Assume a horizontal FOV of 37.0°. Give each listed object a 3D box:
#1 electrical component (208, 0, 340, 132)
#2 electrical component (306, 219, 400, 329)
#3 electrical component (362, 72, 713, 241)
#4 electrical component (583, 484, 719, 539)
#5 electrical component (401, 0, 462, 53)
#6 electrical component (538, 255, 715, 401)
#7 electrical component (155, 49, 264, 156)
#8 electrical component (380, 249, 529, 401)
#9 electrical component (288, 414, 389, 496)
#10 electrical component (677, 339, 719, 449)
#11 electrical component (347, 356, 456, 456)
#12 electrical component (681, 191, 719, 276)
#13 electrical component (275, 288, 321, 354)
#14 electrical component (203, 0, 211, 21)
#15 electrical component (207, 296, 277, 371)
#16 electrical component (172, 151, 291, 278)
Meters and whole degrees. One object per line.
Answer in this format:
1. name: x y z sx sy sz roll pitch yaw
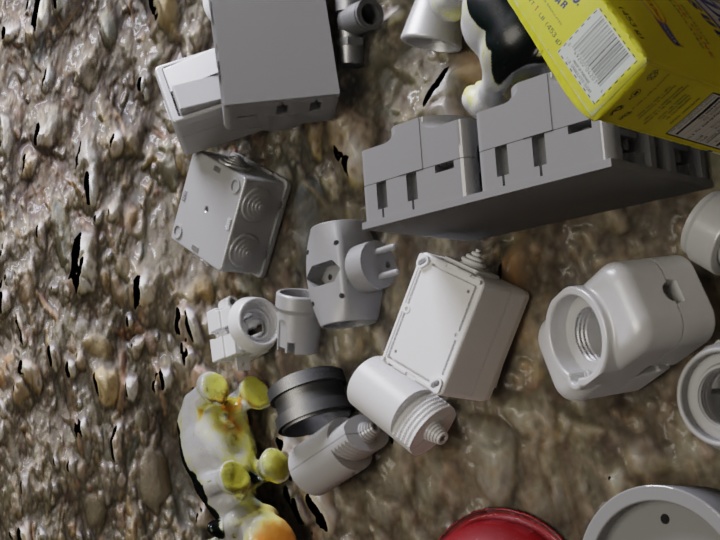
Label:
1. electrical component: -0.072 -0.192 0.855 0.061 0.089 0.150 112 150 -75
2. electrical component: 0.000 0.000 0.805 0.079 0.043 0.077 -17 75 45
3. electrical component: 0.101 -0.066 0.659 0.186 0.105 0.060 -12 78 45
4. electrical component: 0.182 0.170 0.590 0.108 0.060 0.108 -4 84 46
5. electrical component: 0.056 -0.191 0.763 0.044 0.044 0.065 11 90 46
6. electrical component: 0.147 0.035 0.617 0.095 0.059 0.053 -54 47 54
7. electrical component: -0.117 -0.149 0.906 0.061 0.096 0.061 84 165 -64
8. electrical component: 0.069 0.033 0.723 0.062 0.061 0.096 28 100 46
9. electrical component: -0.013 0.134 0.810 0.081 0.043 0.043 -39 60 38
10. electrical component: 0.207 0.067 0.574 0.078 0.057 0.058 34 111 42
11. electrical component: 0.032 0.099 0.765 0.081 0.043 0.043 34 111 42
12. electrical component: 0.210 -0.014 0.586 0.055 0.045 0.045 38 114 41
13. electrical component: -0.048 0.041 0.857 0.040 0.040 0.046 15 104 46
14. electrical component: -0.108 -0.237 0.940 0.046 0.040 0.040 -28 68 36
15. electrical component: -0.097 0.050 0.903 0.055 0.048 0.066 -25 69 51
16. electrical component: -0.113 -0.050 0.924 0.100 0.048 0.099 30 109 44
